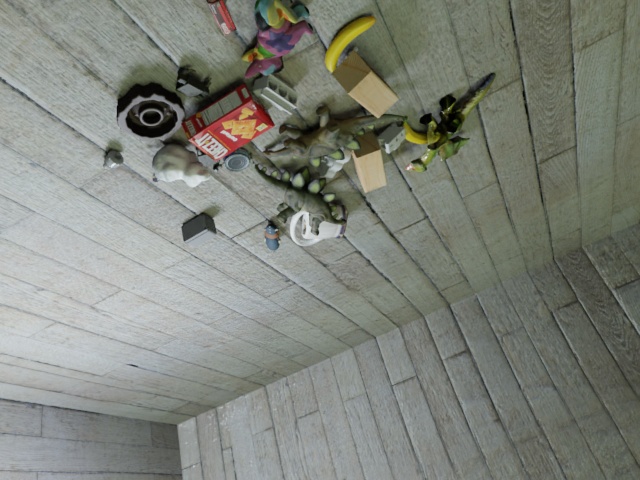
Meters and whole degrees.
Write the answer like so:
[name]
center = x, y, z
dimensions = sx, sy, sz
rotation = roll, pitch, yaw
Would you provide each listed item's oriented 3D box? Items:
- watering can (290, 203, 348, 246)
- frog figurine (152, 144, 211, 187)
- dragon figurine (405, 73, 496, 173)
[watering can]
center = 0.006, -0.099, 1.972
dimensions = 0.225, 0.106, 0.339
rotation = -2, -44, -19
[frog figurine]
center = -0.408, -0.216, 1.519
dimensions = 0.160, 0.120, 0.139
rotation = 16, 30, 29
[dragon figurine]
center = 0.458, -0.376, 1.780
dimensions = 0.409, 0.124, 0.240
rotation = -39, -25, 7
